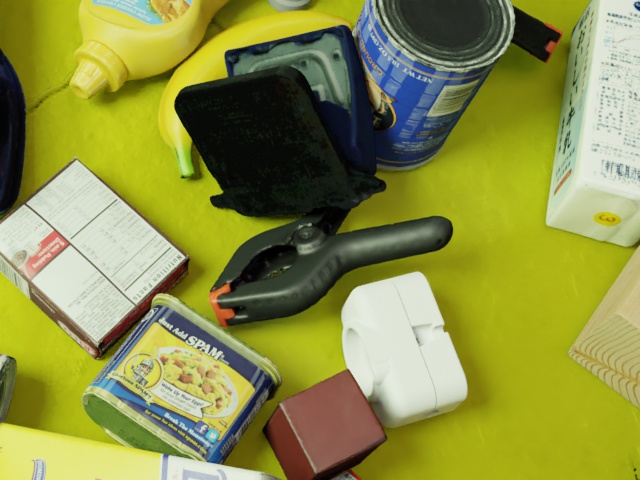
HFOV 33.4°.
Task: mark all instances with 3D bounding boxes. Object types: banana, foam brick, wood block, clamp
[{"bbox_3d":[-0.059,-0.129,0.817,0.197,0.037,0.069,-44,102,-23],"label":"banana"},{"bbox_3d":[0.001,0.125,0.686,0.053,0.078,0.051,-22,74,-20],"label":"foam brick"},{"bbox_3d":[0.284,0.022,0.784,0.091,0.090,0.205,37,64,7],"label":"wood block"},{"bbox_3d":[-0.005,0.001,0.754,0.171,0.039,0.120,-24,33,-10],"label":"clamp"},{"bbox_3d":[0.097,-0.204,0.855,0.209,0.164,0.036,23,105,-20],"label":"clamp"}]

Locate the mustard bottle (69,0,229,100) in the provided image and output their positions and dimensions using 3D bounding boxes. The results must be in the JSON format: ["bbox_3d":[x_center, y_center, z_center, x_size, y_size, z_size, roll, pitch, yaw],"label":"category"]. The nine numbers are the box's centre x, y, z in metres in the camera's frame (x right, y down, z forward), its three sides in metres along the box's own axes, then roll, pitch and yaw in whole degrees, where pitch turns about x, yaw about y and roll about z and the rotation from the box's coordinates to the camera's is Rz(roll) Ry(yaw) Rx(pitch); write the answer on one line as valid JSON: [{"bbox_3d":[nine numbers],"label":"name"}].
[{"bbox_3d":[-0.125,-0.178,0.809,0.096,0.058,0.191,24,62,20],"label":"mustard bottle"}]

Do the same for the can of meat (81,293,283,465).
[{"bbox_3d":[-0.089,0.098,0.685,0.102,0.057,0.083,33,56,5],"label":"can of meat"}]

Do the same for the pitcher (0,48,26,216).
[{"bbox_3d":[-0.277,-0.129,0.720,0.145,0.149,0.243,1,57,-4],"label":"pitcher"}]

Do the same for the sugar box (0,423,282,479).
[{"bbox_3d":[-0.116,0.167,0.619,0.176,0.048,0.093,5,74,20],"label":"sugar box"}]

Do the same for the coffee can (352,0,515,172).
[{"bbox_3d":[0.068,-0.128,0.778,0.102,0.140,0.103,6,64,-12],"label":"coffee can"}]

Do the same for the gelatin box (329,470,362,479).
[{"bbox_3d":[0.003,0.183,0.647,0.089,0.073,0.030,-19,112,-23],"label":"gelatin box"}]

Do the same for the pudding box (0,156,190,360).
[{"bbox_3d":[-0.159,0.011,0.728,0.113,0.039,0.090,42,65,7],"label":"pudding box"}]

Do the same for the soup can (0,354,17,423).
[{"bbox_3d":[-0.246,0.093,0.656,0.102,0.069,0.068,14,63,-5],"label":"soup can"}]
